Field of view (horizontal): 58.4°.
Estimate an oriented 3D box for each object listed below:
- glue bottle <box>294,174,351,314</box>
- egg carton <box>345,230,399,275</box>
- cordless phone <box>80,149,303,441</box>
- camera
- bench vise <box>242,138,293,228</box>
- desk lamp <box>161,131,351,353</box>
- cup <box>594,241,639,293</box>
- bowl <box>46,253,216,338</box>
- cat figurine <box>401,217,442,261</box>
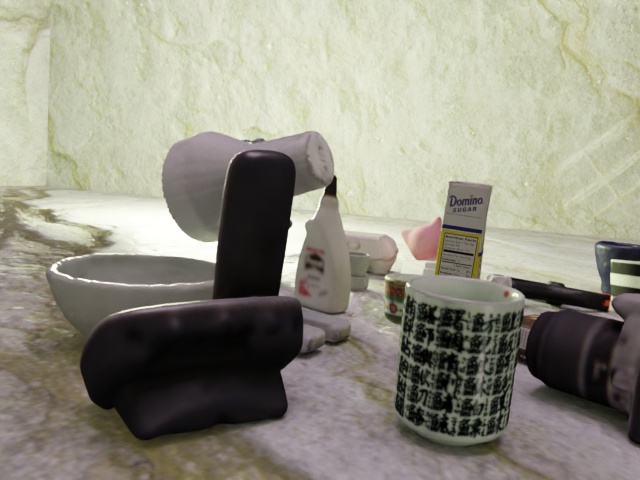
[{"bbox_3d":[0.007,0.003,0.729,0.077,0.173,0.037,10,9,40],"label":"glue bottle"},{"bbox_3d":[0.070,0.021,1.076,0.150,0.069,0.107,6,7,14],"label":"egg carton"},{"bbox_3d":[-0.080,0.028,0.393,0.148,0.185,0.093,-1,9,-40],"label":"cordless phone"},{"bbox_3d":[0.252,0.090,0.465,0.144,0.101,0.136,-2,9,-45],"label":"camera"},{"bbox_3d":[-0.091,-0.042,0.843,0.122,0.220,0.207,3,7,-17],"label":"bench vise"},{"bbox_3d":[-0.065,-0.010,0.608,0.202,0.213,0.118,8,7,28],"label":"desk lamp"},{"bbox_3d":[0.530,0.052,1.029,0.091,0.095,0.117,4,7,-4],"label":"cup"},{"bbox_3d":[-0.163,0.061,0.531,0.167,0.075,0.167,5,6,0],"label":"bowl"},{"bbox_3d":[0.194,0.021,0.955,0.067,0.118,0.127,-1,8,-39],"label":"cat figurine"}]
